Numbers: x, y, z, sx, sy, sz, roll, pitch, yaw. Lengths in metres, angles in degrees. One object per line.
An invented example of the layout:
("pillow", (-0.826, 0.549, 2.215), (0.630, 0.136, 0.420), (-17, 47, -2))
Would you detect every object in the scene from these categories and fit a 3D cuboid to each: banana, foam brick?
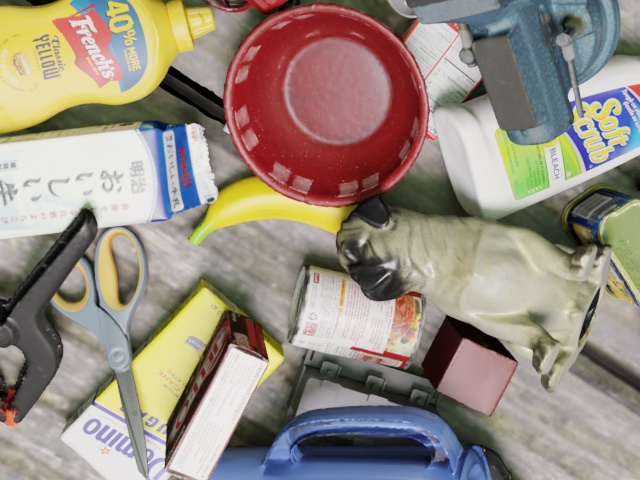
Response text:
("banana", (-0.006, -0.016, 0.882), (0.197, 0.037, 0.070), (9, 111, -6))
("foam brick", (0.123, 0.104, 0.890), (0.053, 0.078, 0.051), (26, 97, -8))

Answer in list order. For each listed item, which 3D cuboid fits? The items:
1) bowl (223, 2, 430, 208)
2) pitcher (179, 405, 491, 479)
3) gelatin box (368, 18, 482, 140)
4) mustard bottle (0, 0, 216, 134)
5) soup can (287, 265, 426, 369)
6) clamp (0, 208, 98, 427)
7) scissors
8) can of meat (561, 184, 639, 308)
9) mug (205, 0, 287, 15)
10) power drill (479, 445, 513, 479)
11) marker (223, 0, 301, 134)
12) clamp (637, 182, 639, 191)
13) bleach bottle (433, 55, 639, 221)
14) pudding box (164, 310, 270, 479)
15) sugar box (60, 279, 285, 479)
("bowl", (0.009, -0.109, 0.836), (0.162, 0.055, 0.162), (5, 114, 12))
("pitcher", (0.008, 0.213, 0.838), (0.243, 0.145, 0.149), (-1, 70, 21))
("gelatin box", (0.090, -0.138, 0.872), (0.073, 0.030, 0.089), (37, 94, -11))
("mustard bottle", (-0.176, -0.151, 0.833), (0.191, 0.058, 0.096), (-15, 99, -3))
("soup can", (0.029, 0.063, 0.881), (0.102, 0.068, 0.068), (13, 98, -6))
("clamp", (-0.261, 0.060, 0.830), (0.164, 0.036, 0.210), (5, 124, -10))
("scissors", (-0.180, 0.088, 0.861), (0.096, 0.016, 0.202), (-1, 79, 8))
("can of meat", (0.256, 0.008, 0.882), (0.057, 0.084, 0.102), (-35, 100, 1))
("mug", (-0.052, -0.221, 0.824), (0.081, 0.093, 0.117), (40, 124, -15))
("power drill", (0.107, 0.285, 0.917), (0.187, 0.057, 0.184), (-28, 108, -2))
("marker", (-0.045, -0.140, 0.866), (0.020, 0.020, 0.121), (24, 97, -8))
("clamp", (0.356, -0.039, 0.906), (0.171, 0.039, 0.120), (-36, 99, -7))
("bleach bottle", (0.222, -0.106, 0.862), (0.250, 0.068, 0.102), (-24, 116, -9))
("pudding box", (-0.080, 0.119, 0.821), (0.039, 0.090, 0.113), (24, 99, -11))
("sugar box", (-0.122, 0.127, 0.889), (0.093, 0.048, 0.176), (43, 92, -9))
